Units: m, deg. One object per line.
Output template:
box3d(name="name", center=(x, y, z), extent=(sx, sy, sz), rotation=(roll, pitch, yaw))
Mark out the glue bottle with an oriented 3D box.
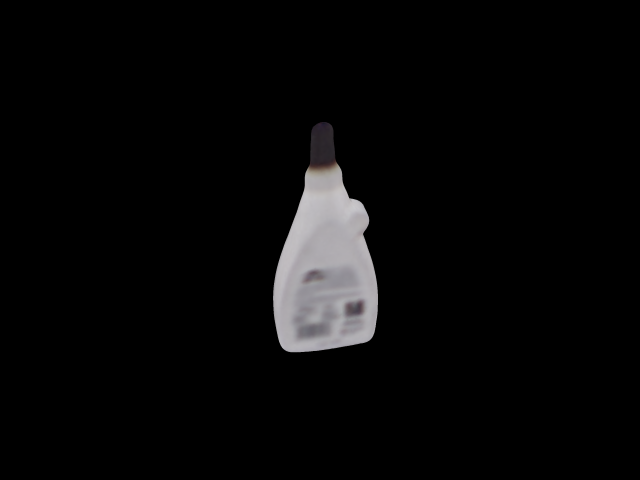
box3d(name="glue bottle", center=(0.004, 0.001, 0.400), extent=(0.078, 0.173, 0.037), rotation=(-6, 32, -9))
